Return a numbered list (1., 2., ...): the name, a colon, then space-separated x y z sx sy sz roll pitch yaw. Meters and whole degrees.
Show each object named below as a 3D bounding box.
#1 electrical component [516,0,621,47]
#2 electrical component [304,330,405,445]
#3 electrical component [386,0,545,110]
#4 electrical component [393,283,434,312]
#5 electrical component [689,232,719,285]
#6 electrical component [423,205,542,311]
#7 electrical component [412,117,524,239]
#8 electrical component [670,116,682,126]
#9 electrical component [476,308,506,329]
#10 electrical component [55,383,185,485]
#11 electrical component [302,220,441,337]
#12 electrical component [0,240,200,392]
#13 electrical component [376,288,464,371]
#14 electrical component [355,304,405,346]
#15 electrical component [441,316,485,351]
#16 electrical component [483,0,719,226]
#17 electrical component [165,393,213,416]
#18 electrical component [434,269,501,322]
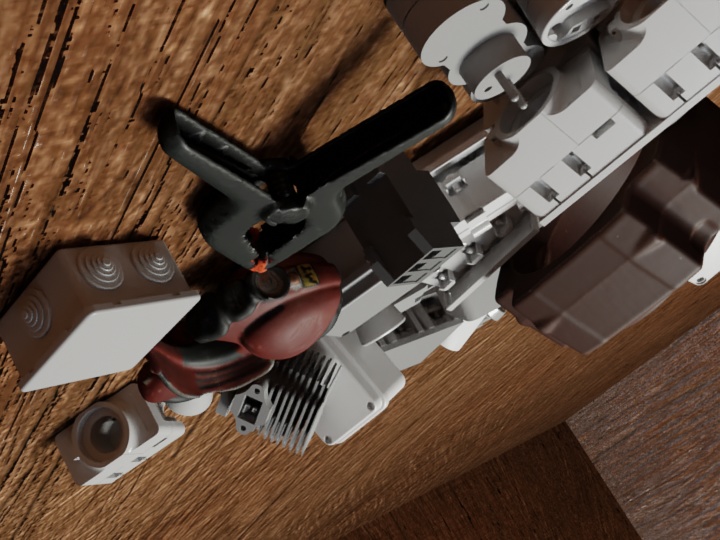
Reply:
1. electrical component: 0.114 -0.162 0.607 0.055 0.047 0.055 -28 163 -9
2. electrical component: -0.027 0.087 0.946 0.078 0.113 0.057 -42 176 32
3. electrical component: 0.071 -0.121 0.603 0.052 0.073 0.138 -36 163 16
4. electrical component: 0.031 0.015 0.981 0.081 0.042 0.063 -29 167 -6
5. electrical component: 0.301 -0.052 0.971 0.109 0.056 0.108 22 129 -27
6. electrical component: 0.093 -0.033 0.898 0.063 0.078 0.121 16 138 -28
7. electrical component: 0.107 -0.080 0.801 0.121 0.063 0.079 -33 163 4
8. electrical component: 0.213 -0.159 0.750 0.108 0.060 0.108 -40 155 -24
9. electrical component: 0.133 0.044 1.235 0.055 0.048 0.066 -30 165 22
10. electrical component: -0.205 0.139 0.909 0.089 0.050 0.056 -34 163 10
11. electrical component: 0.000 0.000 0.856 0.113 0.057 0.078 -36 163 15
12. electrical component: -0.162 0.026 0.661 0.100 0.048 0.100 -42 160 33
13. electrical component: 0.013 0.066 1.058 0.150 0.061 0.089 -17 158 -40
14. electrical component: 0.003 0.027 0.922 0.044 0.065 0.044 -33 -178 2
15. electrical component: 0.100 0.042 1.165 0.079 0.044 0.077 16 118 -40
16. electrical component: 0.156 -0.129 0.656 0.186 0.060 0.105 -42 -156 31
17. electrical component: -0.139 0.088 0.896 0.044 0.044 0.065 -21 156 -32
18. electrical component: 0.126 -0.005 1.014 0.113 0.057 0.078 -28 -168 -12
